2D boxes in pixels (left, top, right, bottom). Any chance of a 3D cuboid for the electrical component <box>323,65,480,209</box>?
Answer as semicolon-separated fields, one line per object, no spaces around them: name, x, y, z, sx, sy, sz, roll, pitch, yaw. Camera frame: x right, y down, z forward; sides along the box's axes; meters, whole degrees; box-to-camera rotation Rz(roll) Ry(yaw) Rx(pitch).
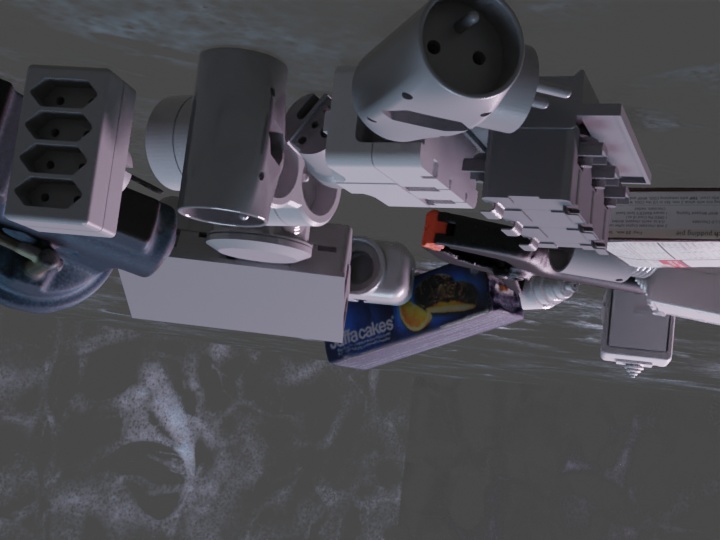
electrical component;0.020;-0.064;0.530;0.056;0.050;0.089;3;171;23

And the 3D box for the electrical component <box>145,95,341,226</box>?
electrical component;-0.077;-0.061;0.625;0.074;0.052;0.138;2;170;31

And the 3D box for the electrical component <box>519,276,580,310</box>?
electrical component;0.176;0.017;1.016;0.040;0.040;0.078;12;170;-32

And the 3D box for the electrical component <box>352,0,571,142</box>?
electrical component;0.046;-0.077;0.436;0.079;0.043;0.077;10;172;-18

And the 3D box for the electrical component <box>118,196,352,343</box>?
electrical component;-0.103;-0.001;0.911;0.186;0.060;0.105;7;147;2

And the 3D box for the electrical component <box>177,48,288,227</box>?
electrical component;-0.059;-0.060;0.531;0.043;0.077;0.079;6;172;6

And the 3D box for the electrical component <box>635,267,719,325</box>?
electrical component;0.262;0.007;0.825;0.096;0.061;0.062;12;175;21

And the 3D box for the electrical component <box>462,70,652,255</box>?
electrical component;0.096;-0.048;0.532;0.079;0.063;0.121;4;171;22

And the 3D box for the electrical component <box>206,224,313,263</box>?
electrical component;-0.074;-0.035;0.816;0.080;0.051;0.080;7;172;1

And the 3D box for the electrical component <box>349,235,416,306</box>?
electrical component;0.000;0.000;0.997;0.095;0.053;0.059;5;172;11

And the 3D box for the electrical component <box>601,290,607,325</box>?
electrical component;0.277;0.041;1.087;0.055;0.045;0.045;8;172;-3

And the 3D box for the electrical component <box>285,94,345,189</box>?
electrical component;-0.016;-0.069;0.570;0.040;0.040;0.046;4;166;22

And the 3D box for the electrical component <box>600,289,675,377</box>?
electrical component;0.254;0.049;0.980;0.062;0.096;0.061;6;171;13

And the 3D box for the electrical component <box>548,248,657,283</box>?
electrical component;0.183;-0.014;0.781;0.081;0.043;0.043;9;172;-16

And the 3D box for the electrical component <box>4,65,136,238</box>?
electrical component;-0.149;-0.059;0.587;0.047;0.083;0.076;5;172;12

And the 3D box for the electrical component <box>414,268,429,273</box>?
electrical component;0.021;0.022;1.161;0.100;0.048;0.100;9;172;-17
